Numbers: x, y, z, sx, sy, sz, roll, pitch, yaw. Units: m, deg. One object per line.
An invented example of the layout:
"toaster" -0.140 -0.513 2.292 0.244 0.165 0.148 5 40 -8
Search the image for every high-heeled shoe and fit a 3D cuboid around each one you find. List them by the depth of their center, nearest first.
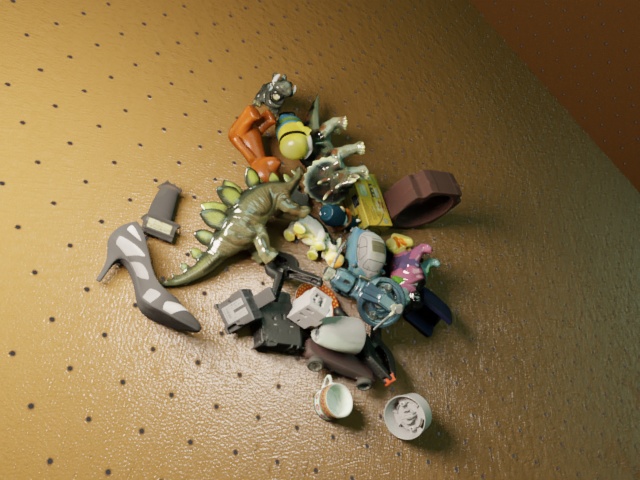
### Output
"high-heeled shoe" -0.312 0.070 1.047 0.249 0.086 0.145 31 59 -3

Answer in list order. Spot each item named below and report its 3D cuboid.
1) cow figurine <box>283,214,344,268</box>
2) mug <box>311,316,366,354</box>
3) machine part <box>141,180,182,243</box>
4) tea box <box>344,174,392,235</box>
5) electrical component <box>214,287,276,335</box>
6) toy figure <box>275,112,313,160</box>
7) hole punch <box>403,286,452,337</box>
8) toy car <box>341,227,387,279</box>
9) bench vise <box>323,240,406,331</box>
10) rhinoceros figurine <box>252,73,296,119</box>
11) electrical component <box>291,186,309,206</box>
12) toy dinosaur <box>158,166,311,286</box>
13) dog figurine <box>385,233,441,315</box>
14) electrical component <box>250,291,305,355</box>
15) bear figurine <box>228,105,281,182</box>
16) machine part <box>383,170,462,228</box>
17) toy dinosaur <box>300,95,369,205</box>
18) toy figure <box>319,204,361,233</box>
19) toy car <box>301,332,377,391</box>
"cow figurine" -0.003 -0.002 1.359 0.167 0.068 0.098 39 41 -13
"mug" 0.033 0.201 1.201 0.107 0.080 0.110 13 16 -30
"machine part" -0.336 -0.063 1.155 0.084 0.039 0.139 16 57 -20
"tea box" 0.127 -0.101 1.515 0.098 0.068 0.169 2 65 -37
"electrical component" -0.152 0.140 1.118 0.075 0.119 0.047 66 17 11
"toy figure" -0.076 -0.271 1.405 0.089 0.082 0.180 -19 45 -9
"hole punch" 0.301 0.182 1.469 0.142 0.092 0.116 37 44 -10
"toy car" 0.126 0.038 1.397 0.109 0.103 0.161 18 66 -28
"bench vise" 0.118 0.126 1.248 0.223 0.241 0.129 43 84 -14
"rhinoceros figurine" -0.117 -0.385 1.423 0.073 0.190 0.112 33 91 -20
"electrical component" -0.058 -0.105 1.405 0.063 0.021 0.094 33 47 -19
"toy dinosaur" -0.174 -0.034 1.206 0.198 0.105 0.471 45 57 -12
"dog figurine" 0.213 0.103 1.435 0.219 0.192 0.108 -52 140 -20
"electrical component" -0.095 0.179 1.182 0.115 0.058 0.134 13 57 -34
"bear figurine" -0.144 -0.215 1.334 0.196 0.132 0.120 58 25 14
"machine part" 0.289 -0.117 1.556 0.201 0.201 0.087 1 62 -37
"toy dinosaur" 0.005 -0.242 1.463 0.192 0.131 0.405 -21 52 -15
"toy figure" 0.053 -0.058 1.411 0.154 0.064 0.058 17 65 -59
"toy car" 0.043 0.281 1.231 0.202 0.053 0.089 28 30 -24
